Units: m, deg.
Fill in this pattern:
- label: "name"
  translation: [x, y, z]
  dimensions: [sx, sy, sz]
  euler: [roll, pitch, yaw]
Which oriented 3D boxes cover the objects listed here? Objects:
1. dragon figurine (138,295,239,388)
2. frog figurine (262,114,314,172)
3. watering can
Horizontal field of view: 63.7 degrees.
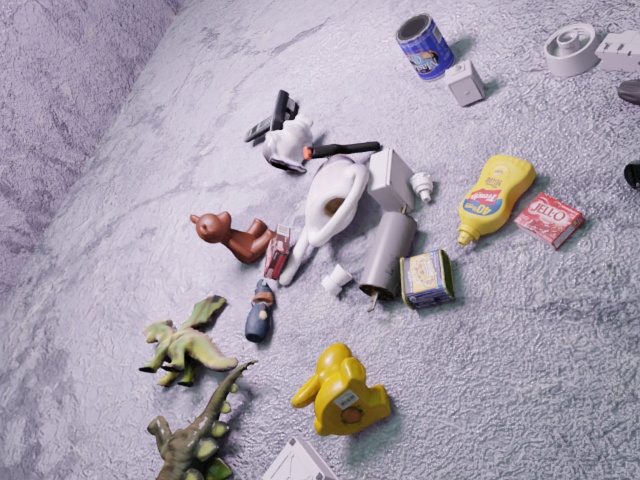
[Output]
- label: "dragon figurine"
  translation: [-0.307, 0.230, 1.260]
  dimensions: [0.407, 0.249, 0.120]
  euler: [-14, -48, 32]
- label: "frog figurine"
  translation: [-0.087, -0.277, 1.445]
  dimensions: [0.137, 0.160, 0.122]
  euler: [14, -6, -15]
- label: "watering can"
  translation: [0.004, -0.061, 1.202]
  dimensions: [0.103, 0.341, 0.230]
  euler: [30, 34, -17]
